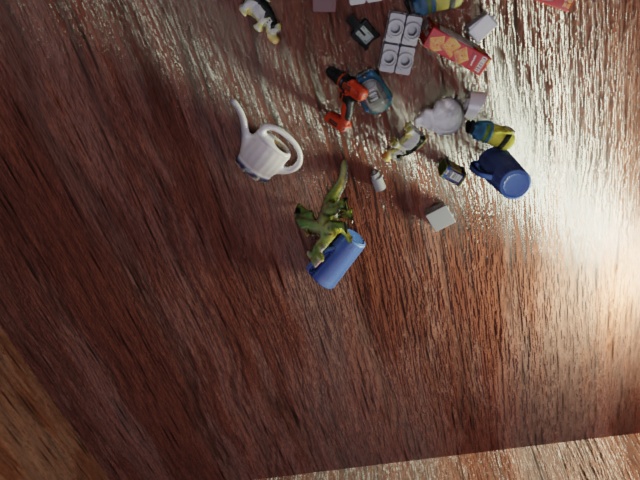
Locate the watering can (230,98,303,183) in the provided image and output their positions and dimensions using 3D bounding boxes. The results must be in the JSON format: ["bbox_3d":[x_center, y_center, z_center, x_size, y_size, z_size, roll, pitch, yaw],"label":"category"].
[{"bbox_3d":[-0.229,-0.343,1.873,0.345,0.106,0.221,35,116,-19],"label":"watering can"}]

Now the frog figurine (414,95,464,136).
[{"bbox_3d":[0.414,-0.428,1.795,0.159,0.125,0.134,-10,140,-5],"label":"frog figurine"}]

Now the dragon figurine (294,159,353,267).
[{"bbox_3d":[0.006,-0.100,1.989,0.242,0.122,0.411,-2,88,22],"label":"dragon figurine"}]
